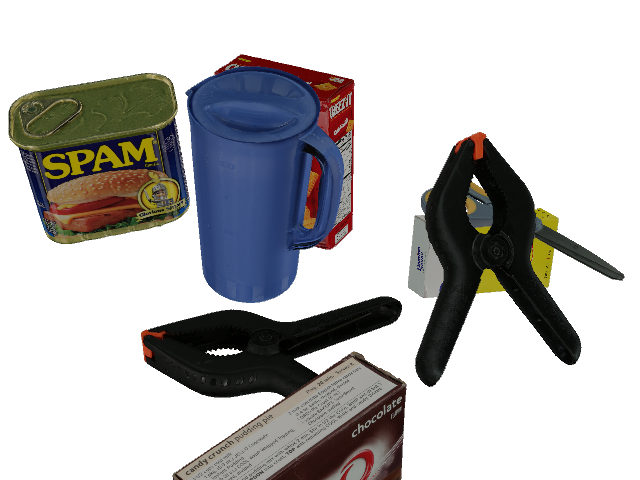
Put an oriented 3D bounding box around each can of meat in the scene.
[{"bbox_3d":[-0.136,-0.050,0.675,0.102,0.084,0.057,-11,44,-7],"label":"can of meat"}]

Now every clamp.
[{"bbox_3d":[-0.036,0.086,0.848,0.210,0.036,0.164,7,31,13],"label":"clamp"},{"bbox_3d":[0.104,0.016,0.723,0.120,0.171,0.039,-15,-4,-24],"label":"clamp"}]

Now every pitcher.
[{"bbox_3d":[-0.064,-0.047,1.130,0.145,0.243,0.149,-6,43,-11],"label":"pitcher"}]

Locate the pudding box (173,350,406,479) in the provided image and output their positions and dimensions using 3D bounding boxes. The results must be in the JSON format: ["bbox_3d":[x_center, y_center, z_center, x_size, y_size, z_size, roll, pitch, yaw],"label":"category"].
[{"bbox_3d":[-0.011,0.116,0.486,0.039,0.090,0.113,30,47,34],"label":"pudding box"}]

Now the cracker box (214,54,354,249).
[{"bbox_3d":[-0.045,-0.107,1.329,0.164,0.214,0.072,17,37,24],"label":"cracker box"}]

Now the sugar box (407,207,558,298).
[{"bbox_3d":[0.193,0.014,1.267,0.176,0.093,0.048,-5,20,-24],"label":"sugar box"}]

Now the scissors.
[{"bbox_3d":[0.167,-0.010,0.952,0.096,0.016,0.202,-24,47,-18],"label":"scissors"}]
